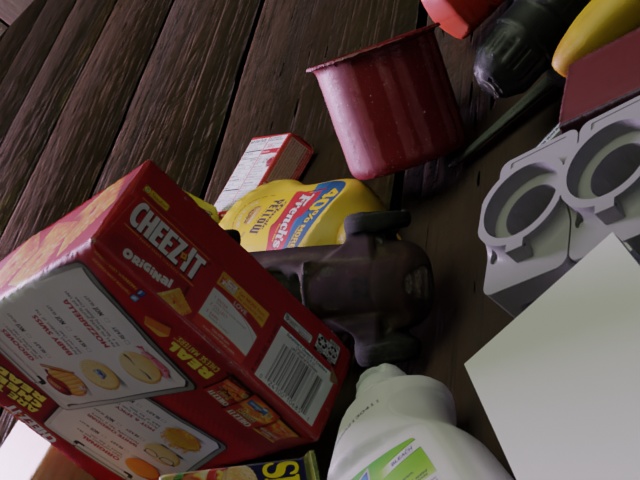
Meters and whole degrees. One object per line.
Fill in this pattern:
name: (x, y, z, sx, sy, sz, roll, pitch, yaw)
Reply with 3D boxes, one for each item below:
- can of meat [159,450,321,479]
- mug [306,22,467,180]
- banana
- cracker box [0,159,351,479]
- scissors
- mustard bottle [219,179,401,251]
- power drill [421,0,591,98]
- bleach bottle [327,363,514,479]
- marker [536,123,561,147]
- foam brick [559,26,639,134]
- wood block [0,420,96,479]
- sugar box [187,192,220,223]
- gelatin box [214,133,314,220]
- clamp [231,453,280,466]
can of meat: (-0.037, 0.155, 0.537, 0.084, 0.057, 0.102, -7, 20, -4)
mug: (0.051, -0.093, 0.717, 0.093, 0.081, 0.117, -16, 10, 19)
banana: (0.196, -0.148, 0.543, 0.198, 0.037, 0.069, -31, 17, 52)
cracker box: (-0.111, 0.063, 0.627, 0.214, 0.164, 0.072, -25, 28, 45)
scissors: (0.159, -0.104, 0.642, 0.202, 0.016, 0.096, -47, 20, 9)
mustard bottle: (-0.005, 0.001, 0.735, 0.096, 0.058, 0.192, -51, 25, -19)
power drill: (0.137, -0.170, 0.700, 0.184, 0.057, 0.188, -48, 22, -4)
bleach bottle: (0.056, 0.130, 0.469, 0.103, 0.068, 0.251, -44, 24, 14)
marker: (0.142, -0.060, 0.615, 0.121, 0.020, 0.020, -48, 26, 9)
foam brick: (0.170, -0.073, 0.547, 0.078, 0.053, 0.051, -26, 36, 44)
wood block: (-0.181, 0.178, 0.763, 0.091, 0.090, 0.206, 0, 56, 59)
sugar box: (-0.143, 0.053, 0.884, 0.176, 0.048, 0.093, -54, 29, 21)
gelatin box: (-0.051, -0.047, 0.903, 0.073, 0.030, 0.089, 1, 58, 61)
clamp: (-0.052, 0.138, 0.663, 0.120, 0.039, 0.172, -54, 27, 6)
